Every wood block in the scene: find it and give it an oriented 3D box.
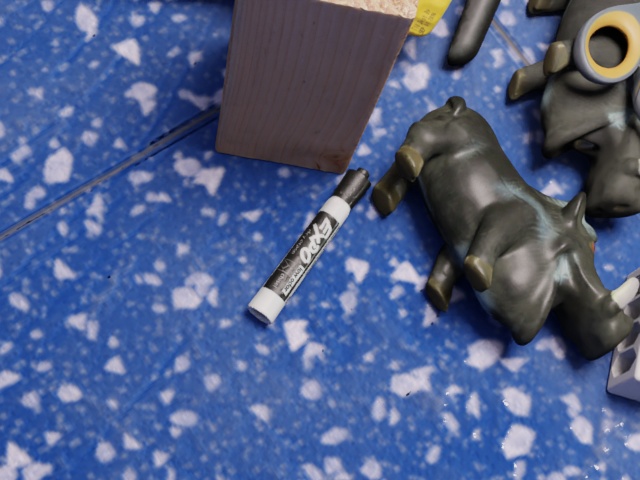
[{"bbox_3d":[-0.006,-0.124,0.622,0.090,0.206,0.090,9,71,-5],"label":"wood block"}]

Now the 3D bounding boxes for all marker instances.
[{"bbox_3d":[-0.004,0.001,0.681,0.020,0.020,0.121,35,71,4],"label":"marker"}]

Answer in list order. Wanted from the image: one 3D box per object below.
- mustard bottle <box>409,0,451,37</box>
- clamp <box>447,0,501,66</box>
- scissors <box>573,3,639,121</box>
[{"bbox_3d":[0.002,-0.208,0.674,0.191,0.058,0.096,20,108,-16],"label":"mustard bottle"},{"bbox_3d":[0.122,-0.245,0.736,0.210,0.036,0.164,-41,78,8],"label":"clamp"},{"bbox_3d":[0.214,-0.164,0.699,0.096,0.016,0.201,15,68,-13],"label":"scissors"}]
